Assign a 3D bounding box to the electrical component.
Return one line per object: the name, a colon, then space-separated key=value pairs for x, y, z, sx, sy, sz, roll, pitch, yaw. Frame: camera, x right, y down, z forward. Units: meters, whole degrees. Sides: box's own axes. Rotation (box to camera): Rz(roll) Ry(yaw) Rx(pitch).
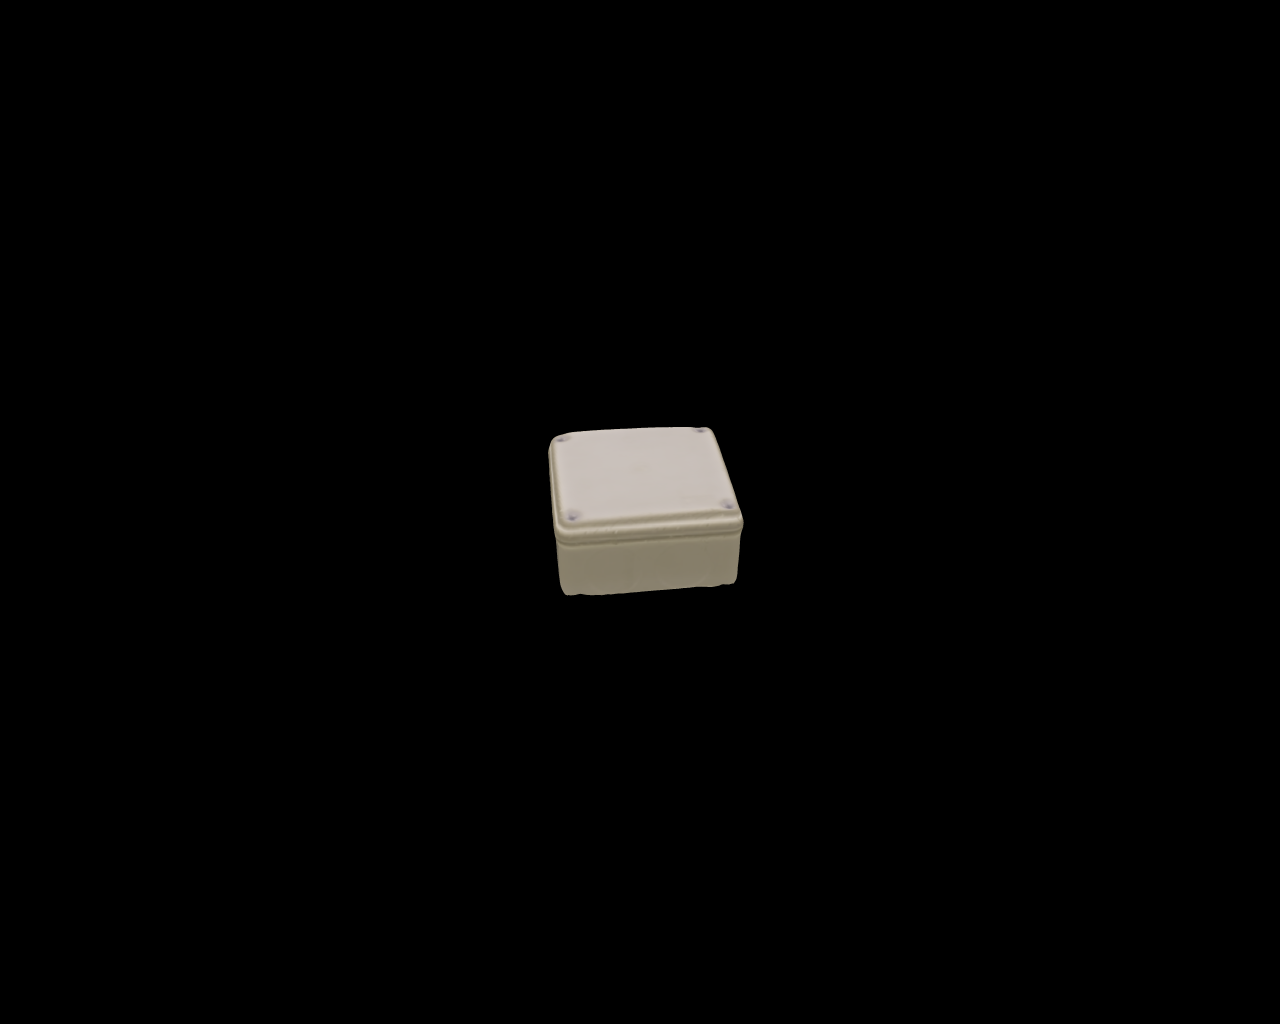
electrical component: x=0.001 y=-0.003 z=0.650 sx=0.109 sy=0.056 sz=0.109 roll=-3 pitch=34 yaw=-5
